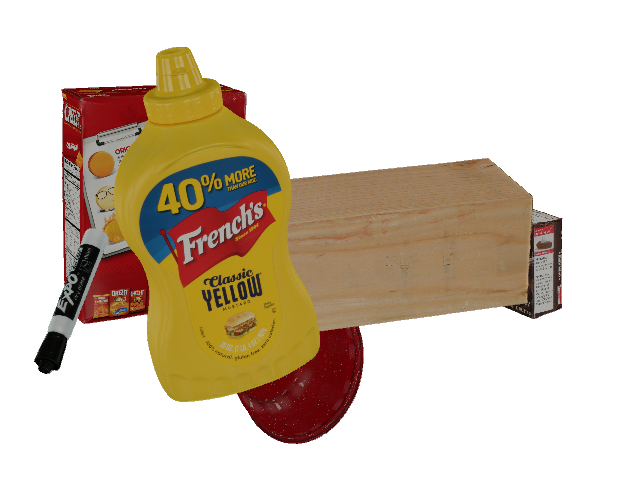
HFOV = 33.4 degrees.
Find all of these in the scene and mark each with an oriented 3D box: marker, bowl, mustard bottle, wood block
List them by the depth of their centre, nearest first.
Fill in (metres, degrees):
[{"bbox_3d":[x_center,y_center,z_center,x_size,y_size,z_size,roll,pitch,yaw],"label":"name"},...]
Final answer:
[{"bbox_3d":[-0.061,-0.011,0.585,0.096,0.191,0.058,-16,24,-14],"label":"mustard bottle"},{"bbox_3d":[-0.183,0.044,0.788,0.020,0.121,0.020,9,-35,6],"label":"marker"},{"bbox_3d":[0.042,0.004,0.794,0.206,0.090,0.091,-7,23,-11],"label":"wood block"},{"bbox_3d":[-0.037,0.121,1.074,0.162,0.162,0.055,0,-14,39],"label":"bowl"}]

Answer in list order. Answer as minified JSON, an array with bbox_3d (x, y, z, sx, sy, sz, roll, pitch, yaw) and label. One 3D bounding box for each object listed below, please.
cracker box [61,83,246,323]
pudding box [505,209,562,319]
[{"bbox_3d":[-0.161,-0.039,1.022,0.163,0.214,0.072,-7,19,-31],"label":"cracker box"},{"bbox_3d":[0.173,0.012,0.983,0.039,0.090,0.114,-14,19,-29],"label":"pudding box"}]
